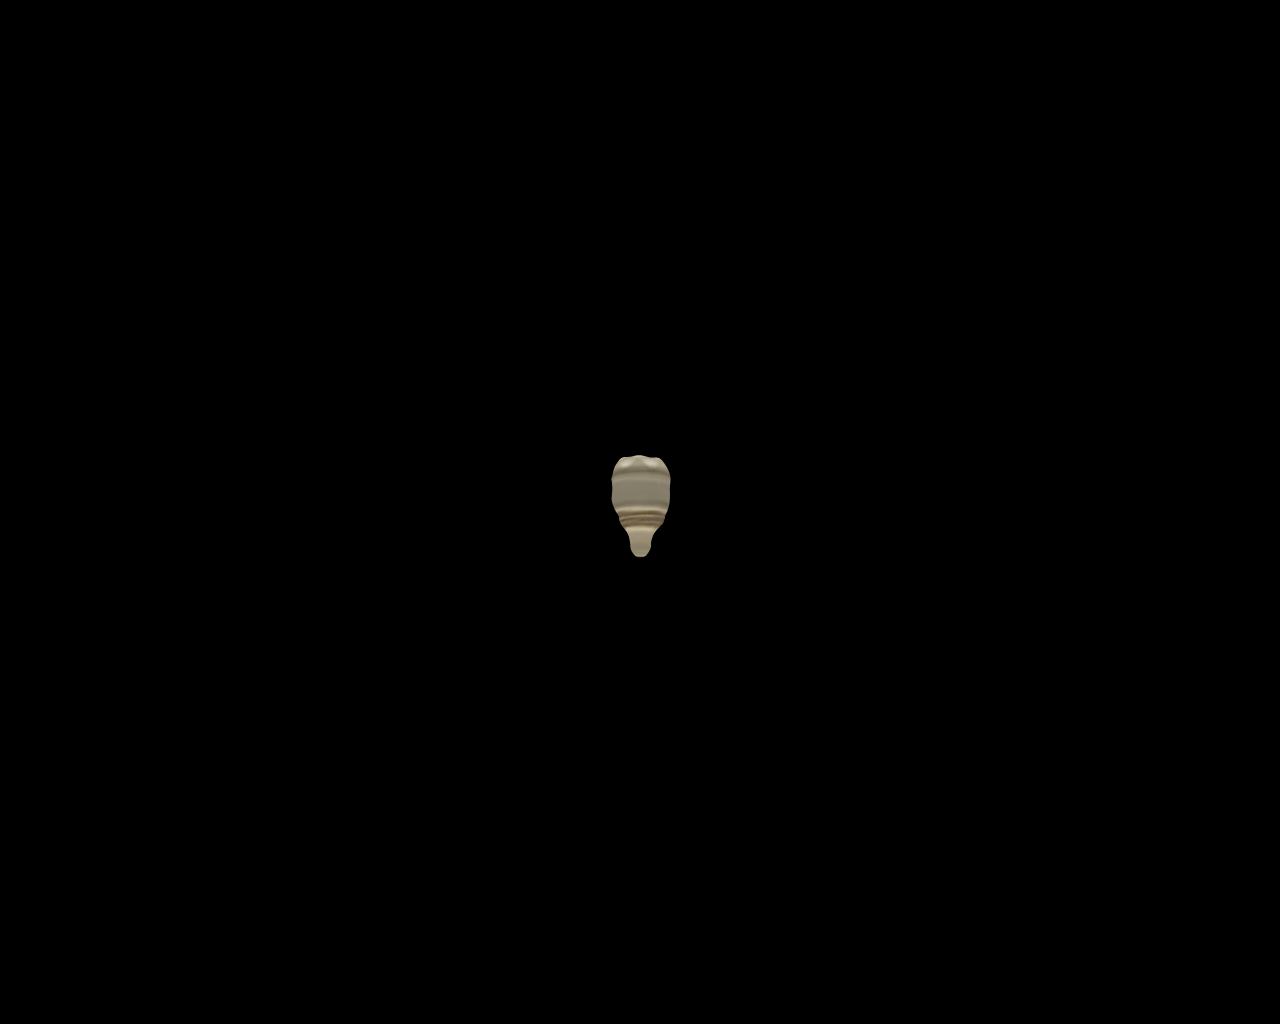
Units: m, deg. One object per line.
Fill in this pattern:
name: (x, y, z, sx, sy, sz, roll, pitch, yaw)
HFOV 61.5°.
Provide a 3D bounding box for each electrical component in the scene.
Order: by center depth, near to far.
electrical component: (0.001, -0.003, 0.650, 0.035, 0.061, 0.035, 0, -9, 0)
